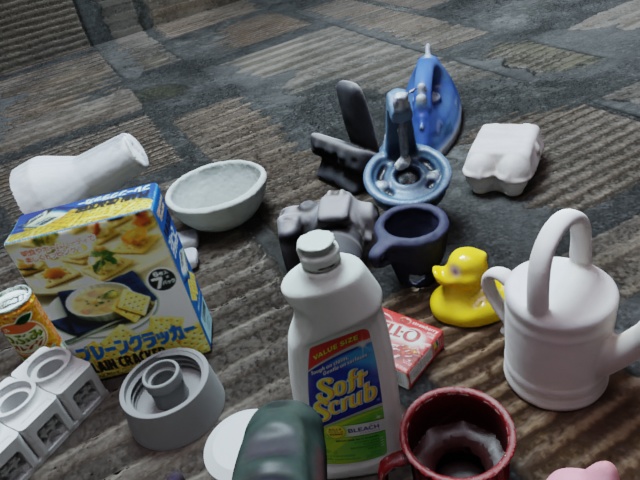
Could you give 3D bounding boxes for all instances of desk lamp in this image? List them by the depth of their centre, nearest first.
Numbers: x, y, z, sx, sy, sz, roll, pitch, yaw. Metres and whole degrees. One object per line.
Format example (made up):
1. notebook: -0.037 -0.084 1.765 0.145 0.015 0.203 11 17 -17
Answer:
1. desk lamp: -0.305 -0.043 0.836 0.203 0.214 0.117 -15 34 -3

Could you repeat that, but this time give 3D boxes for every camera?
1. camera: 0.007 0.003 0.770 0.143 0.101 0.137 -4 35 12

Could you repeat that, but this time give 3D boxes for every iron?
1. iron: 0.194 -0.252 1.040 0.118 0.142 0.258 -2 36 16

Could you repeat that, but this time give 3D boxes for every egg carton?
1. egg carton: 0.289 -0.130 0.898 0.107 0.069 0.150 6 39 26

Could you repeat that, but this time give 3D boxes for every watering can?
1. watering can: 0.230 0.060 0.531 0.172 0.194 0.101 7 39 27

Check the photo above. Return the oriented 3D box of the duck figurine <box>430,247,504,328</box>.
1. duck figurine: 0.178 0.047 0.664 0.104 0.086 0.077 -7 35 9

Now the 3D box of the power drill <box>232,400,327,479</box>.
1. power drill: -0.013 0.228 0.355 0.075 0.209 0.229 -11 34 3

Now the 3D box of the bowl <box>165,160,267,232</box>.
1. bowl: -0.163 -0.062 0.942 0.167 0.075 0.167 -9 34 6

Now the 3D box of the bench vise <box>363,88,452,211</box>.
1. bench vise: 0.104 -0.122 0.812 0.121 0.220 0.206 -21 35 -11

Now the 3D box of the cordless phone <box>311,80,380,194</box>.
1. cordless phone: 0.042 -0.185 0.954 0.094 0.185 0.147 -34 40 -28

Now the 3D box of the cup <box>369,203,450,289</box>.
1. cup: 0.110 0.021 0.716 0.118 0.095 0.091 -35 40 -29

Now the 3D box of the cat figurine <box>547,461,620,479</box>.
1. cat figurine: 0.208 0.204 0.399 0.127 0.118 0.067 5 38 24

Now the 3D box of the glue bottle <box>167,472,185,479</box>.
1. glue bottle: -0.078 0.222 0.417 0.037 0.173 0.078 11 41 30
